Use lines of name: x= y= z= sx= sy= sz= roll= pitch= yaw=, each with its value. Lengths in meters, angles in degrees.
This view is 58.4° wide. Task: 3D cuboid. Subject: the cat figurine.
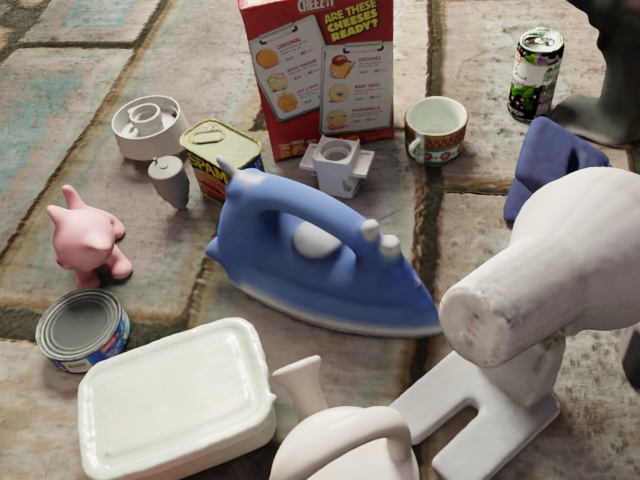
cat figurine: x=-0.254 y=-0.008 z=0.617 sx=0.067 sy=0.118 sz=0.127 roll=-23 pitch=51 yaw=-11

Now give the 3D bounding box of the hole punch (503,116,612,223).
hole punch: x=0.260 y=-0.070 z=0.617 sx=0.100 sy=0.091 sz=0.109 roll=16 pitch=54 yaw=20

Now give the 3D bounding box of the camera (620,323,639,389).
camera: x=0.326 y=0.108 z=0.454 sx=0.143 sy=0.101 sz=0.137 roll=12 pitch=53 yaw=17

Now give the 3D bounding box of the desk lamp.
desk lamp: x=0.156 y=0.069 z=0.435 sx=0.203 sy=0.214 sz=0.117 roll=-35 pitch=54 yaw=-20

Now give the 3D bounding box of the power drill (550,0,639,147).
power drill: x=0.333 y=-0.217 z=0.653 sx=0.229 sy=0.209 sz=0.076 roll=22 pitch=57 yaw=24

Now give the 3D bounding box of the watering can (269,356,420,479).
watering can: x=0.013 y=0.161 z=0.390 sx=0.101 sy=0.194 sz=0.172 roll=-39 pitch=56 yaw=-23

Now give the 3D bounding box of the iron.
iron: x=0.005 y=0.002 z=0.559 sx=0.257 sy=0.142 sz=0.119 roll=21 pitch=56 yaw=23
